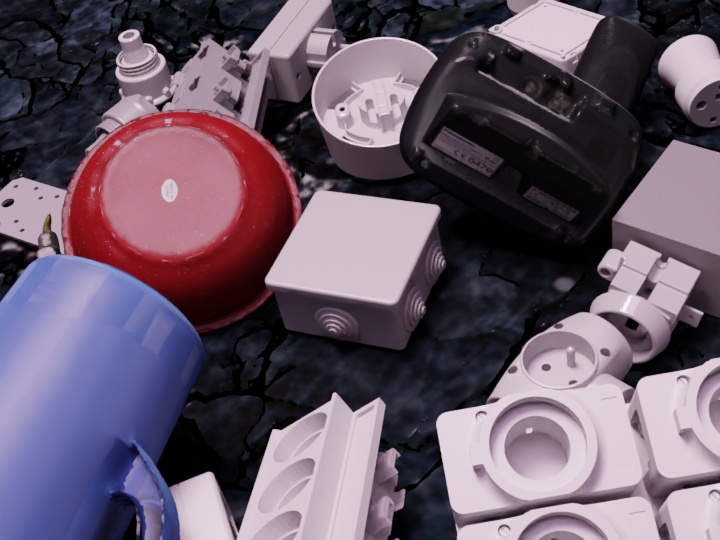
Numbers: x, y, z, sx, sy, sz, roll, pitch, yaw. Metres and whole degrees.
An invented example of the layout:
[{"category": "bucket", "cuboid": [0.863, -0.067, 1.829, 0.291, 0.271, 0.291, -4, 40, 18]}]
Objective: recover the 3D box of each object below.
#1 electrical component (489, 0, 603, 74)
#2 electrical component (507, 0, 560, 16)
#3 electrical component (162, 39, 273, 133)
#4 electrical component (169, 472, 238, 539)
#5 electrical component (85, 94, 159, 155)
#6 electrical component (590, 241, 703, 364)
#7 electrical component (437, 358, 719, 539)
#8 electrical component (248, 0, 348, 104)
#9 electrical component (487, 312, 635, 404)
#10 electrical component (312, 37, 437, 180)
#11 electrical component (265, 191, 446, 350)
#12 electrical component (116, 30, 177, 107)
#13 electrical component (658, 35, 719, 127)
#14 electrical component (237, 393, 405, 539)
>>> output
[{"category": "electrical component", "cuboid": [0.144, -0.158, 0.805, 0.062, 0.061, 0.096, -34, 41, -20]}, {"category": "electrical component", "cuboid": [0.142, -0.242, 0.889, 0.045, 0.055, 0.045, -7, 45, 7]}, {"category": "electrical component", "cuboid": [-0.110, -0.114, 0.806, 0.079, 0.063, 0.121, -39, 31, 35]}, {"category": "electrical component", "cuboid": [-0.096, 0.160, 0.549, 0.076, 0.047, 0.083, -21, 45, -7]}, {"category": "electrical component", "cuboid": [-0.186, -0.104, 0.838, 0.043, 0.043, 0.062, 25, 57, 33]}, {"category": "electrical component", "cuboid": [0.163, 0.021, 0.627, 0.066, 0.048, 0.055, 27, 53, 19]}, {"category": "electrical component", "cuboid": [0.137, 0.108, 0.511, 0.186, 0.060, 0.105, -10, 66, 3]}, {"category": "electrical component", "cuboid": [-0.035, -0.177, 0.873, 0.076, 0.047, 0.083, 11, 49, 23]}, {"category": "electrical component", "cuboid": [0.124, 0.071, 0.588, 0.077, 0.044, 0.079, -40, 50, -24]}, {"category": "electrical component", "cuboid": [0.017, -0.116, 0.786, 0.099, 0.064, 0.099, -7, 45, 7]}, {"category": "electrical component", "cuboid": [0.000, 0.000, 0.685, 0.100, 0.048, 0.099, 9, 48, 21]}, {"category": "electrical component", "cuboid": [-0.181, -0.167, 0.886, 0.048, 0.062, 0.048, -7, 44, 7]}, {"category": "electrical component", "cuboid": [0.243, -0.134, 0.765, 0.045, 0.045, 0.055, -14, 45, 0]}, {"category": "electrical component", "cuboid": [-0.018, 0.124, 0.525, 0.079, 0.063, 0.121, -33, 18, 20]}]
